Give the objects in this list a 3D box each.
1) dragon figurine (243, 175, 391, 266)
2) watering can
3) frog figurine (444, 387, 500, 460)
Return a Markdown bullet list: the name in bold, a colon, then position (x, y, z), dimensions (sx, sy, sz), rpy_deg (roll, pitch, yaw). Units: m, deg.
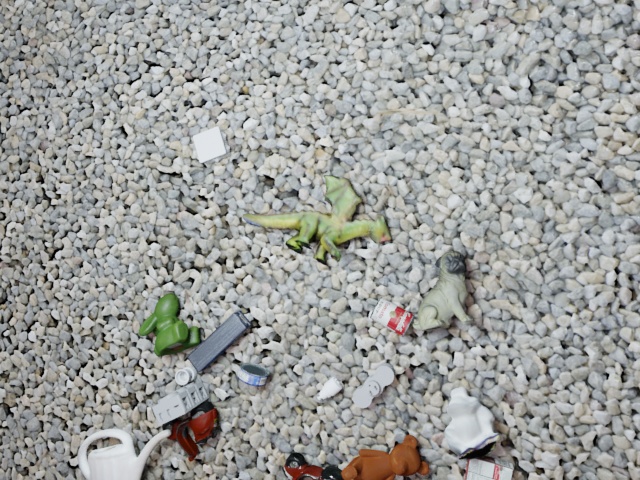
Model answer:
- **dragon figurine**: position (0.004, -0.073, 1.457), dimensions (0.412, 0.120, 0.245), rpy_deg (27, 75, 12)
- **watering can**: position (-0.570, 0.666, 1.506), dimensions (0.346, 0.104, 0.225), rpy_deg (-13, 84, 20)
- **frog figurine**: position (0.376, 0.469, 1.321), dimensions (0.136, 0.121, 0.163), rpy_deg (-41, 43, 16)
